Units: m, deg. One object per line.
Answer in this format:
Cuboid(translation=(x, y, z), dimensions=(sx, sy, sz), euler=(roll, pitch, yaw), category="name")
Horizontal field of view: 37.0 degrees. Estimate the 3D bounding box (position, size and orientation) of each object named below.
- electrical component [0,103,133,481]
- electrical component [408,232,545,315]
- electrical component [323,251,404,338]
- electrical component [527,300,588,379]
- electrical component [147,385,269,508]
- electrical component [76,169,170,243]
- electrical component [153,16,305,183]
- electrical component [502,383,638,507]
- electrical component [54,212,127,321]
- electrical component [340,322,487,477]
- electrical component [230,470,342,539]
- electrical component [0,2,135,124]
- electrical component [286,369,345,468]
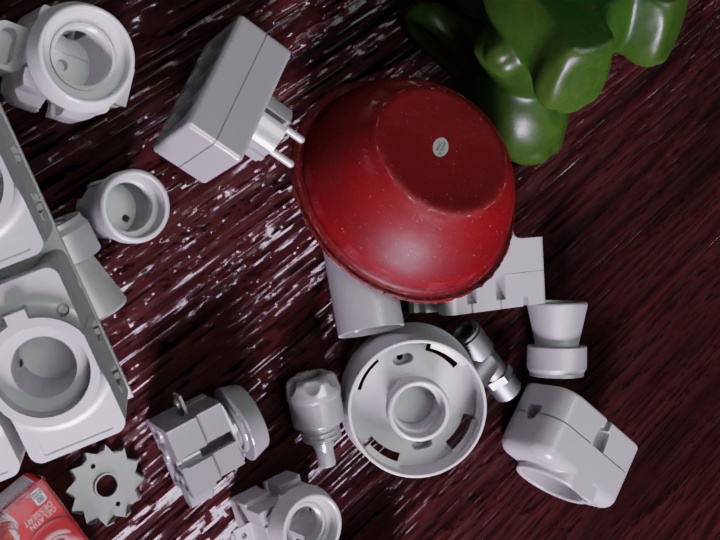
Cuboid(translation=(-0.197, 0.009, 0.522), dimensions=(0.105, 0.060, 0.186), euler=(-22, 105, -5), category="electrical component")
Cuboid(translation=(0.080, -0.002, 0.747), dimensions=(0.089, 0.050, 0.055), euler=(-6, 94, -35), category="electrical component")
Cuboid(translation=(0.000, 0.000, 0.693), dimensions=(0.043, 0.043, 0.081), euler=(-4, 78, -35), category="electrical component")
Cuboid(translation=(0.146, 0.051, 0.798), dimensions=(0.045, 0.045, 0.055), euler=(-1, 92, -35), category="electrical component")
Cuboid(translation=(-0.088, 0.098, 0.636), dimensions=(0.055, 0.048, 0.066), euler=(-26, 106, -24), category="electrical component")
Cuboid(translation=(-0.134, -0.035, 0.599), dimensions=(0.040, 0.046, 0.040), euler=(0, 91, -35), category="electrical component")
Cuboid(translation=(-0.066, -0.089, 0.633), dimensions=(0.076, 0.047, 0.083), euler=(34, 60, -24), category="electrical component")
Cuboid(translation=(0.154, 0.134, 0.799), dimensions=(0.095, 0.054, 0.059), euler=(39, 69, -29), category="electrical component")
Cuboid(translation=(-0.159, 0.002, 0.584), dimensions=(0.045, 0.045, 0.055), euler=(-32, 108, -30), category="electrical component")
Cuboid(translation=(0.036, 0.086, 0.711), dimensions=(0.099, 0.064, 0.099), euler=(0, 94, -5), category="electrical component")
Cuboid(translation=(-0.044, 0.153, 0.660), dimensions=(0.066, 0.055, 0.048), euler=(-21, 103, -33), category="electrical component")
Cuboid(translation=(-0.156, -0.111, 0.576), dimensions=(0.078, 0.057, 0.058), euler=(17, 81, -34), category="electrical component")
Cuboid(translation=(-0.026, 0.096, 0.685), dimensions=(0.035, 0.035, 0.061), euler=(-18, 104, -33), category="electrical component")
